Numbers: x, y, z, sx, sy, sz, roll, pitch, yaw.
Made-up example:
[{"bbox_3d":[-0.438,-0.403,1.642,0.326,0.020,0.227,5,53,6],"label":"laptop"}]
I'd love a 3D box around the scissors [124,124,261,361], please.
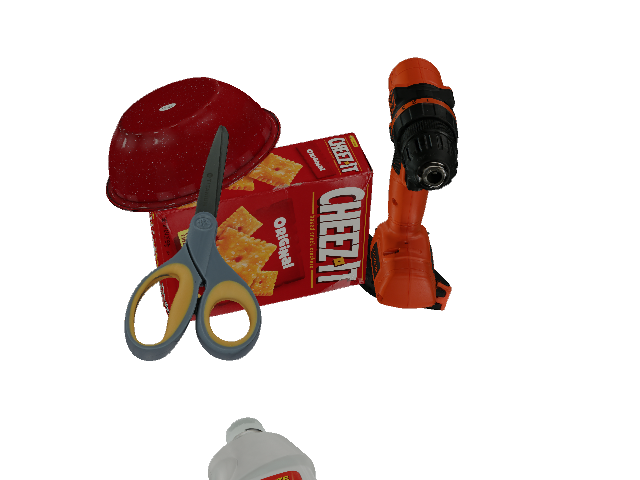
[{"bbox_3d":[-0.065,0.004,0.727,0.096,0.201,0.016,20,-36,8],"label":"scissors"}]

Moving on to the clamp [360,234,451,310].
[{"bbox_3d":[0.049,0.027,1.235,0.210,0.036,0.164,30,37,22],"label":"clamp"}]

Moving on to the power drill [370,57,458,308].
[{"bbox_3d":[0.080,-0.038,0.893,0.057,0.188,0.184,4,33,-1],"label":"power drill"}]

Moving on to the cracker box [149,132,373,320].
[{"bbox_3d":[-0.059,-0.008,1.069,0.213,0.164,0.072,-11,47,-12],"label":"cracker box"}]

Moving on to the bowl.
[{"bbox_3d":[-0.118,-0.092,0.903,0.162,0.055,0.162,-16,32,10],"label":"bowl"}]

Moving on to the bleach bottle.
[{"bbox_3d":[-0.036,0.212,0.717,0.102,0.068,0.251,-10,32,-10],"label":"bleach bottle"}]
